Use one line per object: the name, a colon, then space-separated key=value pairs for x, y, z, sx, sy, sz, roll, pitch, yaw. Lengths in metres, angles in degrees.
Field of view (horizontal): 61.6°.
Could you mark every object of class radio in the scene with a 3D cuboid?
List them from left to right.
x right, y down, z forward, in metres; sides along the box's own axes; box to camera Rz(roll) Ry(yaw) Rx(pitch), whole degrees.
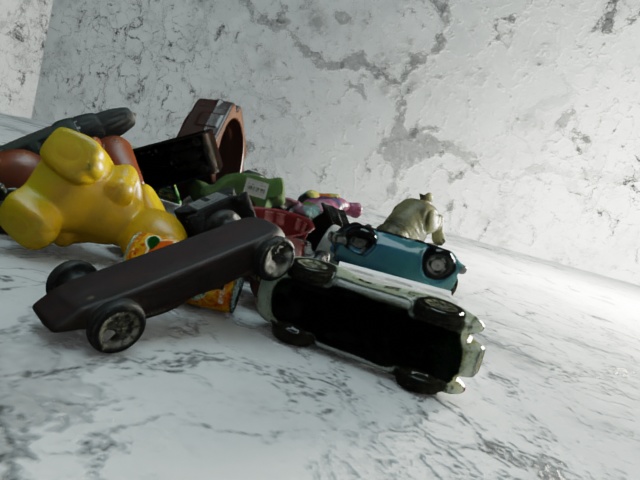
radio: x=-0.278 y=-0.120 z=0.881 sx=0.230 sy=0.073 sz=0.131 roll=-18 pitch=15 yaw=-7

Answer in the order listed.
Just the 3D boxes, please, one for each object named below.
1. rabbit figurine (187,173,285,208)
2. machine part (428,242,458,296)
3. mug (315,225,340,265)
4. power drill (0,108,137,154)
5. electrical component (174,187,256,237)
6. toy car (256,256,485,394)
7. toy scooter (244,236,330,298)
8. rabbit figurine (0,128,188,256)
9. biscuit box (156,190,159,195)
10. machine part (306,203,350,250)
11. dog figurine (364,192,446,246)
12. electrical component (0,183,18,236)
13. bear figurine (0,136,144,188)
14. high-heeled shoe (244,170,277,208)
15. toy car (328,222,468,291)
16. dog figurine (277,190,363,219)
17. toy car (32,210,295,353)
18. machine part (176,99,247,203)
rabbit figurine: x=-0.144 y=-0.040 z=0.892 sx=0.159 sy=0.121 sz=0.170 roll=6 pitch=-9 yaw=-10
machine part: x=0.171 y=0.049 z=0.846 sx=0.079 sy=0.079 sz=0.243 roll=16 pitch=7 yaw=7
mug: x=0.050 y=0.037 z=0.732 sx=0.107 sy=0.080 sz=0.109 roll=28 pitch=10 yaw=13
power drill: x=-0.423 y=-0.148 z=0.873 sx=0.232 sy=0.085 sz=0.207 roll=-32 pitch=25 yaw=-26
electrical component: x=-0.123 y=-0.026 z=0.617 sx=0.075 sy=0.047 sz=0.119 roll=-25 pitch=20 yaw=-16
toy car: x=0.039 y=0.069 z=0.463 sx=0.202 sy=0.073 sz=0.056 roll=17 pitch=9 yaw=17
toy scooter: x=-0.059 y=0.026 z=0.602 sx=0.135 sy=0.075 sz=0.184 roll=13 pitch=5 yaw=1
rabbit figurine: x=-0.218 y=-0.019 z=0.573 sx=0.173 sy=0.122 sz=0.162 roll=31 pitch=-5 yaw=-5
biscuit box: x=-0.412 y=-0.120 z=1.036 sx=0.203 sy=0.059 sz=0.063 roll=16 pitch=7 yaw=14
machine part: x=-0.002 y=-0.002 z=0.809 sx=0.084 sy=0.039 sz=0.139 roll=17 pitch=-36 yaw=-18
dog figurine: x=0.132 y=-0.020 z=0.961 sx=0.121 sy=0.172 sz=0.190 roll=7 pitch=-6 yaw=38
electrical component: x=-0.353 y=-0.035 z=0.587 sx=0.078 sy=0.045 sz=0.102 roll=10 pitch=9 yaw=-36
bear figurine: x=-0.341 y=-0.073 z=0.714 sx=0.196 sy=0.120 sz=0.132 roll=-16 pitch=65 yaw=-23
high-heeled shoe: x=-0.090 y=-0.072 z=1.054 sx=0.145 sy=0.086 sz=0.248 roll=11 pitch=-10 yaw=36
toy car: x=0.082 y=0.042 z=0.631 sx=0.162 sy=0.102 sz=0.109 roll=14 pitch=3 yaw=-8
dog figurine: x=-0.028 y=-0.038 z=1.016 sx=0.192 sy=0.108 sz=0.219 roll=22 pitch=13 yaw=38
toy car: x=-0.112 y=0.029 z=0.422 sx=0.089 sy=0.053 sz=0.202 roll=27 pitch=38 yaw=37
machine part: x=-0.220 y=-0.166 z=1.088 sx=0.087 sy=0.201 sz=0.201 roll=9 pitch=-38 yaw=8
